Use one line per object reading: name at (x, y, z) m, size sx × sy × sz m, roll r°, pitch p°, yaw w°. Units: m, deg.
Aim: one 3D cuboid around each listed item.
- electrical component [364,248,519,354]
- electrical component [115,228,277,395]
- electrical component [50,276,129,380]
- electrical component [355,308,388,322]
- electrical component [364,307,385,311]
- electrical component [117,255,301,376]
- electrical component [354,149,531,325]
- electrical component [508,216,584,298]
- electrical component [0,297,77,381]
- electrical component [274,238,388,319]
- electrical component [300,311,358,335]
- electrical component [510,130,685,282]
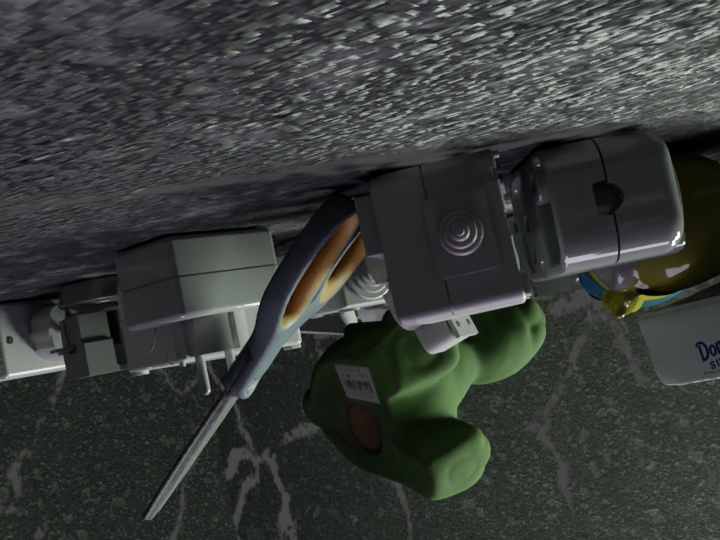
electrical component at (0.044, -0.005, 0.553) m, size 0.057 × 0.078 × 0.058 m, roll -34°, pitch 166°, yaw 27°
electrical component at (-0.076, 0.023, 0.534) m, size 0.047 × 0.076 × 0.066 m, roll -14°, pitch 176°, yaw 44°
electrical component at (-0.154, 0.034, 0.649) m, size 0.066 × 0.055 × 0.048 m, roll -9°, pitch 176°, yaw -35°
electrical component at (0.021, 0.025, 0.913) m, size 0.079 × 0.077 × 0.043 m, roll -12°, pitch 176°, yaw 25°
electrical component at (0.045, -0.003, 0.768) m, size 0.077 × 0.047 × 0.066 m, roll -9°, pitch 175°, yaw -25°
electrical component at (-0.080, 0.021, 0.608) m, size 0.096 × 0.061 × 0.062 m, roll -6°, pitch 174°, yaw -40°
electrical component at (0.036, -0.011, 0.454) m, size 0.061 × 0.061 × 0.096 m, roll -13°, pitch 176°, yaw 8°
electrical component at (0.181, -0.019, 0.826) m, size 0.089 × 0.061 × 0.150 m, roll -14°, pitch 176°, yaw 37°
electrical component at (-0.199, 0.041, 0.694) m, size 0.076 × 0.047 × 0.083 m, roll -13°, pitch 176°, yaw 32°
electrical component at (0.000, 0.000, 0.656) m, size 0.100 × 0.048 × 0.100 m, roll -9°, pitch 177°, yaw -32°
electrical component at (-0.053, 0.030, 0.850) m, size 0.099 × 0.064 × 0.099 m, roll -11°, pitch 177°, yaw -1°
electrical component at (0.107, -0.028, 0.486) m, size 0.059 × 0.053 × 0.095 m, roll -11°, pitch 176°, yaw -1°
